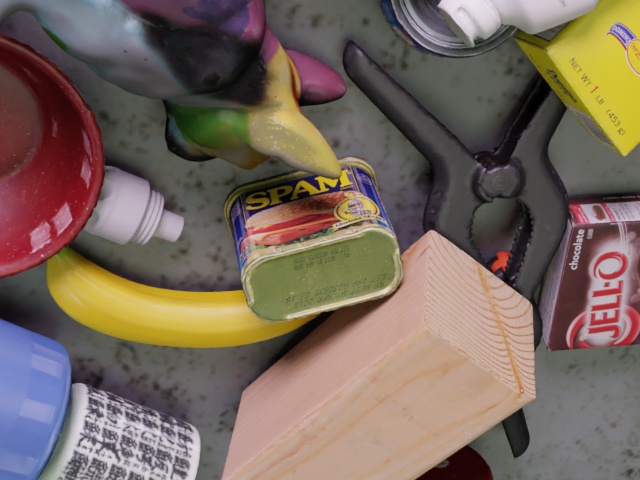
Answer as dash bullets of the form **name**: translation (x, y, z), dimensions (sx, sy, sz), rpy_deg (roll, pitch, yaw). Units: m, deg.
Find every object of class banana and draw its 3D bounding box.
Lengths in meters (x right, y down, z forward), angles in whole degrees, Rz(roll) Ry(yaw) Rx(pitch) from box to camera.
- **banana**: translation (-0.095, 0.041, 0.698), dimensions (0.197, 0.037, 0.070), rpy_deg (14, 131, -21)

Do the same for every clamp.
- **clamp**: translation (0.122, 0.091, 0.774), dimensions (0.120, 0.039, 0.172), rpy_deg (13, 119, -20)
- **clamp**: translation (0.098, -0.045, 0.672), dimensions (0.164, 0.036, 0.210), rpy_deg (-5, 113, -5)

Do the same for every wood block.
- **wood block**: translation (0.035, 0.102, 0.698), dimensions (0.090, 0.090, 0.206), rpy_deg (35, 125, -17)

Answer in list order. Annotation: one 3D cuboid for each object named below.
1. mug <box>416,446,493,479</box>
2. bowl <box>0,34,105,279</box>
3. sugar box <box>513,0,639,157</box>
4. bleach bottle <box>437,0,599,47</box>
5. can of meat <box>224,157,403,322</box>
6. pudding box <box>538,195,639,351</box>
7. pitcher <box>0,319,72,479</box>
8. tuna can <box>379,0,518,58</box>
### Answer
- **mug**: translation (0.093, 0.206, 0.805), dimensions (0.117, 0.093, 0.081), rpy_deg (22, 117, 19)
- **bowl**: translation (-0.204, -0.056, 0.607), dimensions (0.162, 0.055, 0.162), rpy_deg (-5, 123, -8)
- **sugar box**: translation (0.206, -0.143, 0.613), dimensions (0.176, 0.048, 0.093), rpy_deg (-44, 120, 4)
- **bleach bottle**: translation (0.158, -0.200, 0.546), dimensions (0.251, 0.068, 0.102), rpy_deg (-42, 111, 4)
- **can of meat**: translation (-0.004, 0.001, 0.665), dimensions (0.102, 0.084, 0.057), rpy_deg (-15, 124, -1)
- **pudding box**: translation (0.205, 0.023, 0.746), dimensions (0.090, 0.039, 0.113), rpy_deg (-4, 123, -8)
- **pitcher**: translation (-0.273, 0.074, 0.631), dimensions (0.242, 0.149, 0.145), rpy_deg (24, 103, -27)
- **tuna can**: translation (0.076, -0.145, 0.600), dimensions (0.086, 0.034, 0.086), rpy_deg (-1, 103, -5)
